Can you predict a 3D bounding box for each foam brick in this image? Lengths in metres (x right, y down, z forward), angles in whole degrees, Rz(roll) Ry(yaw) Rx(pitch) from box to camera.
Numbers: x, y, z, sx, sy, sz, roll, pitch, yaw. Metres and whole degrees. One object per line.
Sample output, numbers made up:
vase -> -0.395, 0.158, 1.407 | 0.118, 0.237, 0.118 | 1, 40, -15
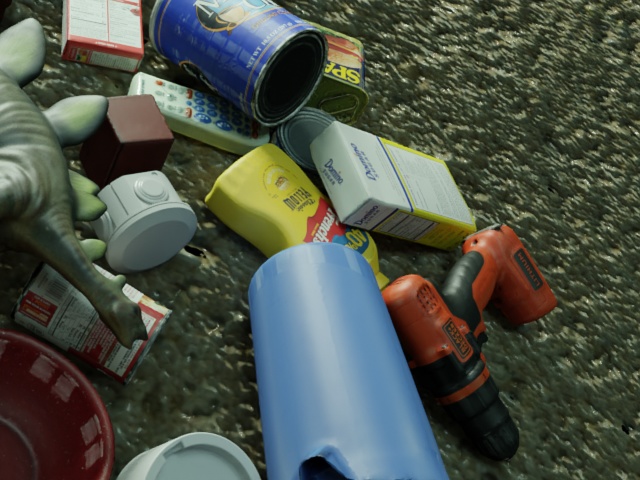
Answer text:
foam brick -> -0.167, -0.080, 0.915 | 0.051, 0.078, 0.053 | -11, 61, -34

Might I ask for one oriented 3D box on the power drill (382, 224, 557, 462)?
power drill -> 0.149, 0.083, 0.968 | 0.184, 0.057, 0.187 | 58, 41, -7

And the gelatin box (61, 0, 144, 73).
gelatin box -> -0.209, -0.206, 1.025 | 0.073, 0.030, 0.089 | 8, 52, -23

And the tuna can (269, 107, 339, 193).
tuna can -> -0.009, -0.087, 1.043 | 0.086, 0.034, 0.086 | 16, 49, -19

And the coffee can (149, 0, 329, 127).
coffee can -> -0.077, -0.186, 1.010 | 0.140, 0.103, 0.102 | 37, 43, 23

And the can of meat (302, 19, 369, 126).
can of meat -> -0.001, -0.175, 1.103 | 0.102, 0.058, 0.084 | 18, 46, -18

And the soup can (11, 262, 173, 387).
soup can -> -0.173, 0.057, 0.809 | 0.102, 0.069, 0.068 | 31, 46, -5

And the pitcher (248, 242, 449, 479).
pitcher -> 0.017, 0.127, 0.824 | 0.144, 0.149, 0.243 | 5, 44, -19

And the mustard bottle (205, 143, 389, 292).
mustard bottle -> -0.006, 0.001, 0.958 | 0.191, 0.058, 0.096 | 43, 40, 6

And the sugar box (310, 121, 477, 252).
sugar box -> 0.071, -0.048, 1.015 | 0.175, 0.048, 0.093 | 12, 46, -46

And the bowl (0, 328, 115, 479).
bowl -> -0.222, 0.137, 0.714 | 0.162, 0.055, 0.162 | 24, 37, -20
